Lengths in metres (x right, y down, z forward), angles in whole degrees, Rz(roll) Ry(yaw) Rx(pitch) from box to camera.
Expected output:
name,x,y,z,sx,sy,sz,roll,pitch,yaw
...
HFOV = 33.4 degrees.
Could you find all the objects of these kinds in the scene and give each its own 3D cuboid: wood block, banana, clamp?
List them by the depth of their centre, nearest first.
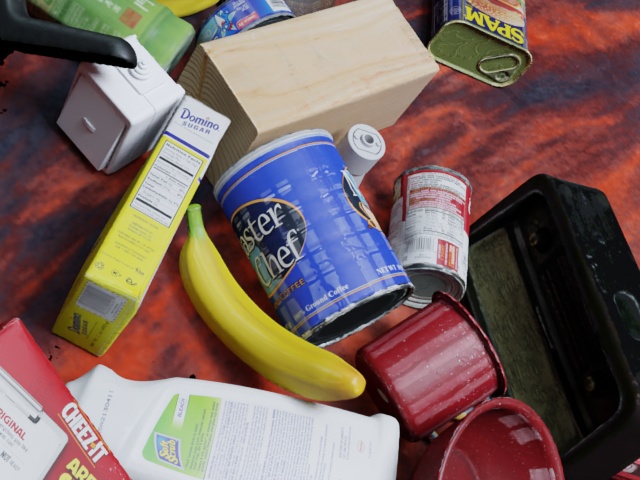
name,x,y,z,sx,sy,sz,roll,pitch,yaw
banana,-0.046,0.060,0.763,0.037,0.070,0.198,-30,59,-32
clamp,-0.247,-0.134,0.772,0.164,0.036,0.210,-46,67,2
wood block,-0.013,-0.127,0.894,0.205,0.091,0.090,-24,75,-37

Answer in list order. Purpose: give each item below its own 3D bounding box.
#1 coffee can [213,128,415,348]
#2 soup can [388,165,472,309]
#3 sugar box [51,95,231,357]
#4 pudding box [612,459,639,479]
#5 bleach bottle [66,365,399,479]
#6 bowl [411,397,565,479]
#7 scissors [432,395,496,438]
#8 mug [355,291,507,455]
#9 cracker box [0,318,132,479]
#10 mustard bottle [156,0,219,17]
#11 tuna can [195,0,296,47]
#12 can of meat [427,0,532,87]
name,x,y,z,sx,sy,sz,roll,pitch,yaw
coffee can,-0.005,0.001,0.812,0.102,0.103,0.140,-18,72,-36
soup can,0.091,-0.002,0.892,0.068,0.069,0.102,20,55,-18
sugar box,-0.126,-0.013,0.760,0.048,0.093,0.176,28,51,-13
pudding box,0.261,0.150,0.903,0.090,0.039,0.113,20,44,-22
bleach bottle,-0.073,0.135,0.722,0.250,0.068,0.102,20,54,-15
bowl,0.109,0.191,0.749,0.161,0.055,0.162,7,80,-45
scissors,0.166,0.139,0.883,0.201,0.016,0.096,5,60,-27
mug,0.086,0.108,0.802,0.081,0.093,0.117,-31,92,-12
cracker box,-0.206,0.169,0.577,0.164,0.072,0.213,58,38,-10
mustard bottle,-0.162,-0.282,0.923,0.096,0.058,0.192,-23,75,-38
tuna can,-0.062,-0.173,0.896,0.085,0.086,0.034,-24,74,-37
can of meat,0.159,-0.213,1.064,0.102,0.058,0.084,20,51,-19
